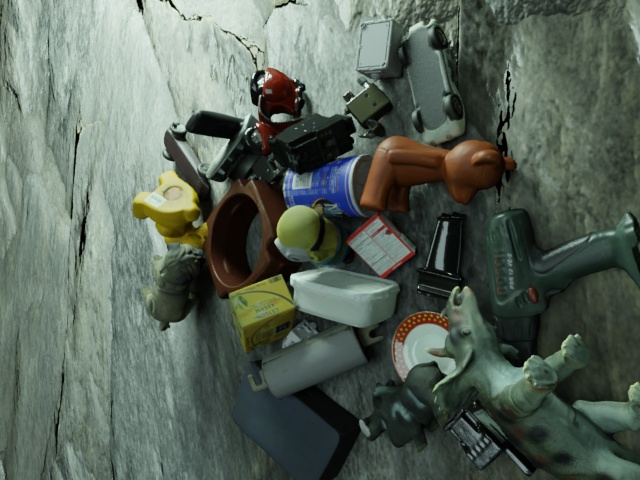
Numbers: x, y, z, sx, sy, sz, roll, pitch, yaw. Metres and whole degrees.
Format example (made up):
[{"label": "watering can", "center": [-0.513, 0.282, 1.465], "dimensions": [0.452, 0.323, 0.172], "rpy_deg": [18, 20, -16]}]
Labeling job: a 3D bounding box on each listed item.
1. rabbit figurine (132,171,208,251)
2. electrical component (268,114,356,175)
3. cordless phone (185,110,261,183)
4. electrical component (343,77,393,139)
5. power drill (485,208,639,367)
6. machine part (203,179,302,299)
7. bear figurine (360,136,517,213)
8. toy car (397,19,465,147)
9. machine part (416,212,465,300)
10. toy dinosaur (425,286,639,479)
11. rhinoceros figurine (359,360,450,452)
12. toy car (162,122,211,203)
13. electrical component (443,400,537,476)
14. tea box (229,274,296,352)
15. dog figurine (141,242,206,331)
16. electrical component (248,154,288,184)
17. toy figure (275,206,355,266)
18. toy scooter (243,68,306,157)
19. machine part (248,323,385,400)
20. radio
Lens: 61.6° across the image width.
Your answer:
[{"label": "rabbit figurine", "center": [-0.287, -0.037, 1.125], "dimensions": [0.162, 0.122, 0.173], "rpy_deg": [23, 140, 10]}, {"label": "electrical component", "center": [-0.008, -0.169, 0.908], "dimensions": [0.115, 0.134, 0.058], "rpy_deg": [34, 150, 58]}, {"label": "cordless phone", "center": [-0.198, -0.179, 1.026], "dimensions": [0.146, 0.184, 0.089], "rpy_deg": [-46, 68, 24]}, {"label": "electrical component", "center": [0.079, -0.221, 0.917], "dimensions": [0.078, 0.045, 0.102], "rpy_deg": [-43, 64, 0]}, {"label": "power drill", "center": [0.324, 0.060, 0.707], "dimensions": [0.207, 0.086, 0.232], "rpy_deg": [-17, 86, 41]}, {"label": "machine part", "center": [-0.125, 0.004, 1.002], "dimensions": [0.201, 0.087, 0.201], "rpy_deg": [-47, 51, 33]}, {"label": "bear figurine", "center": [0.176, -0.089, 0.796], "dimensions": [0.196, 0.120, 0.131], "rpy_deg": [17, 101, 30]}, {"label": "toy car", "center": [0.175, -0.246, 0.841], "dimensions": [0.073, 0.056, 0.201], "rpy_deg": [-19, 75, 40]}, {"label": "machine part", "center": [0.190, 0.024, 0.825], "dimensions": [0.084, 0.039, 0.138], "rpy_deg": [18, 99, 40]}, {"label": "toy dinosaur", "center": [0.299, 0.232, 0.670], "dimensions": [0.405, 0.131, 0.192], "rpy_deg": [43, 141, 6]}, {"label": "rhinoceros figurine", "center": [0.129, 0.256, 0.813], "dimensions": [0.112, 0.073, 0.190], "rpy_deg": [41, 130, 11]}, {"label": "toy car", "center": [-0.282, -0.168, 1.165], "dimensions": [0.202, 0.053, 0.089], "rpy_deg": [52, 131, 25]}, {"label": "electrical component", "center": [0.240, 0.286, 0.752], "dimensions": [0.119, 0.075, 0.047], "rpy_deg": [45, 112, 25]}, {"label": "tea box", "center": [-0.101, 0.132, 0.937], "dimensions": [0.098, 0.169, 0.068], "rpy_deg": [-20, 68, -12]}, {"label": "dog figurine", "center": [-0.289, 0.096, 1.062], "dimensions": [0.190, 0.121, 0.172], "rpy_deg": [164, 103, -70]}, {"label": "electrical component", "center": [-0.103, -0.132, 1.054], "dimensions": [0.094, 0.021, 0.063], "rpy_deg": [-40, 67, 27]}, {"label": "toy figure", "center": [-0.005, -0.003, 0.879], "dimensions": [0.082, 0.180, 0.089], "rpy_deg": [-5, 82, 33]}, {"label": "toy scooter", "center": [-0.066, -0.236, 0.994], "dimensions": [0.135, 0.075, 0.184], "rpy_deg": [2, 70, 4]}, {"label": "machine part", "center": [-0.007, 0.199, 0.896], "dimensions": [0.243, 0.079, 0.079], "rpy_deg": [-25, 72, 7]}, {"label": "radio", "center": [-0.051, 0.323, 0.960], "dimensions": [0.230, 0.073, 0.131], "rpy_deg": [30, 105, 35]}]
